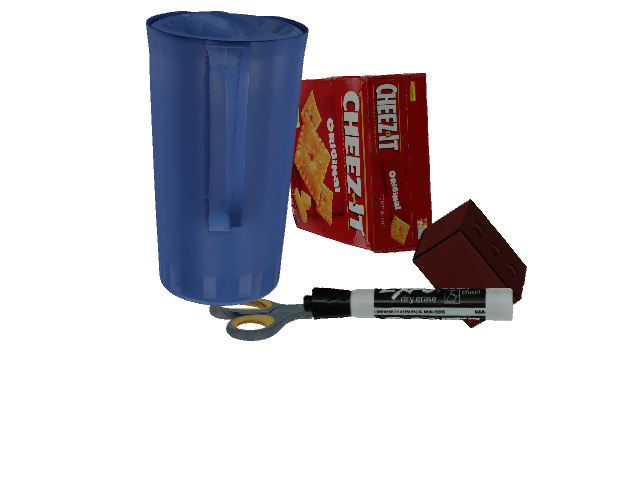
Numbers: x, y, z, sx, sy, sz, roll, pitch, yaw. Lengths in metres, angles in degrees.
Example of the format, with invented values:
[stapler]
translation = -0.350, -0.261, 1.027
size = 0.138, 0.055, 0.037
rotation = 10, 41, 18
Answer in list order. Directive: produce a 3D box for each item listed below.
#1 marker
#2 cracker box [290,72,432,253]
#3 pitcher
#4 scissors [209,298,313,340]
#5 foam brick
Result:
[marker]
translation = 0.050, 0.037, 0.620
size = 0.121, 0.020, 0.020
rotation = 0, 0, 8
[cracker box]
translation = 0.032, -0.082, 1.068
size = 0.072, 0.164, 0.214
rotation = -7, 10, -20
[pitcher]
translation = -0.083, -0.068, 0.908
size = 0.145, 0.243, 0.148
rotation = 20, 27, 36
[scissors]
translation = -0.024, 0.088, 1.196
size = 0.201, 0.016, 0.096
rotation = 4, 24, -5
[foam brick]
translation = 0.119, 0.019, 0.847
size = 0.051, 0.078, 0.053
rotation = -34, 15, 30
